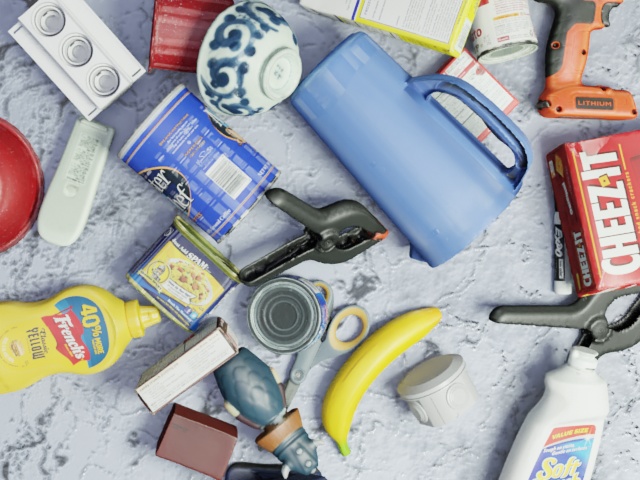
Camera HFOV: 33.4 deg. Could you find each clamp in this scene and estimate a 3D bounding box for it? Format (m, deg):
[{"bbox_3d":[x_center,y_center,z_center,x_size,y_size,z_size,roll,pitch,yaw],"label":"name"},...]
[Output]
[{"bbox_3d":[0.305,0.107,1.195,0.210,0.036,0.164,-25,110,-7],"label":"clamp"},{"bbox_3d":[-0.007,0.001,1.133,0.171,0.039,0.120,5,130,-37],"label":"clamp"}]

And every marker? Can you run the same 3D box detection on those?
[{"bbox_3d":[0.271,0.000,1.194,0.020,0.020,0.121,-2,95,-5],"label":"marker"}]

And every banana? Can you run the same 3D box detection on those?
[{"bbox_3d":[0.057,0.145,1.181,0.069,0.037,0.198,32,95,-43],"label":"banana"}]

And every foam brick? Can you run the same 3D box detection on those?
[{"bbox_3d":[-0.134,0.219,1.165,0.078,0.051,0.053,23,92,-6],"label":"foam brick"}]

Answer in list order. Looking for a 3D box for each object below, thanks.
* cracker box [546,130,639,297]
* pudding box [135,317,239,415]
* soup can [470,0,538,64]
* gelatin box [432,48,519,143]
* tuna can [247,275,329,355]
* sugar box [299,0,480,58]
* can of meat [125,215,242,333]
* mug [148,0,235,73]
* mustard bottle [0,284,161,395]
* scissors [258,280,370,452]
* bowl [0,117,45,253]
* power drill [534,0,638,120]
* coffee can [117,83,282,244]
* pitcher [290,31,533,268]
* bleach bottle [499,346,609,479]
[{"bbox_3d":[0.371,-0.039,1.151,0.213,0.072,0.164,-10,82,-7],"label":"cracker box"},{"bbox_3d":[-0.141,0.133,1.137,0.113,0.090,0.039,-38,96,-1],"label":"pudding box"},{"bbox_3d":[0.189,-0.246,1.132,0.068,0.068,0.102,-10,85,-4],"label":"soup can"},{"bbox_3d":[0.160,-0.154,1.167,0.089,0.030,0.073,43,92,-6],"label":"gelatin box"},{"bbox_3d":[-0.036,0.081,1.157,0.086,0.033,0.086,0,90,13],"label":"tuna can"},{"bbox_3d":[0.076,-0.261,1.112,0.176,0.048,0.093,22,94,20],"label":"sugar box"},{"bbox_3d":[-0.145,0.038,1.146,0.102,0.057,0.084,43,92,-7],"label":"can of meat"},{"bbox_3d":[-0.134,-0.226,1.114,0.081,0.093,0.117,5,59,-11],"label":"mug"},{"bbox_3d":[-0.266,0.099,1.140,0.191,0.058,0.096,-12,96,-4],"label":"mustard bottle"},{"bbox_3d":[-0.004,0.146,1.185,0.096,0.016,0.202,11,94,-2],"label":"scissors"},{"bbox_3d":[-0.375,-0.056,1.119,0.162,0.055,0.162,0,95,-4],"label":"bowl"},{"bbox_3d":[0.307,-0.225,1.160,0.184,0.057,0.188,0,92,-1],"label":"power drill"},{"bbox_3d":[-0.125,-0.079,1.113,0.140,0.103,0.103,41,91,-7],"label":"coffee can"},{"bbox_3d":[0.093,-0.104,1.114,0.149,0.145,0.243,-45,94,-10],"label":"pitcher"},{"bbox_3d":[0.250,0.236,1.172,0.102,0.068,0.251,11,103,-8],"label":"bleach bottle"}]
